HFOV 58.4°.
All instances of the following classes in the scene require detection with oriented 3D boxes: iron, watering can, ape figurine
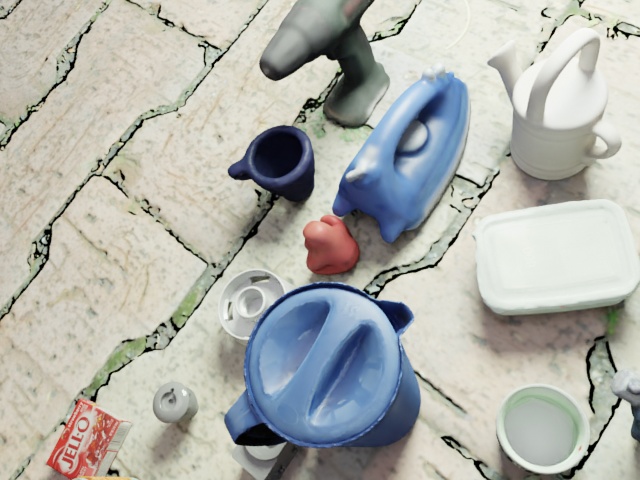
[{"bbox_3d":[0.111,-0.134,0.710,0.118,0.142,0.258,28,78,25],"label":"iron"},{"bbox_3d":[0.261,-0.159,0.645,0.172,0.194,0.101,24,76,24],"label":"watering can"},{"bbox_3d":[0.007,0.003,0.710,0.076,0.092,0.078,33,80,26],"label":"ape figurine"}]

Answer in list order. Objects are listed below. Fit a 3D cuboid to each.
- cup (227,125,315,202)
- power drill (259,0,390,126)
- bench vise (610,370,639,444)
[{"bbox_3d":[-0.055,-0.088,0.766,0.117,0.095,0.091,-15,64,10],"label":"cup"},{"bbox_3d":[0.024,-0.246,0.746,0.075,0.209,0.230,26,77,25],"label":"power drill"},{"bbox_3d":[0.354,0.167,0.463,0.207,0.220,0.121,3,68,18],"label":"bench vise"}]
